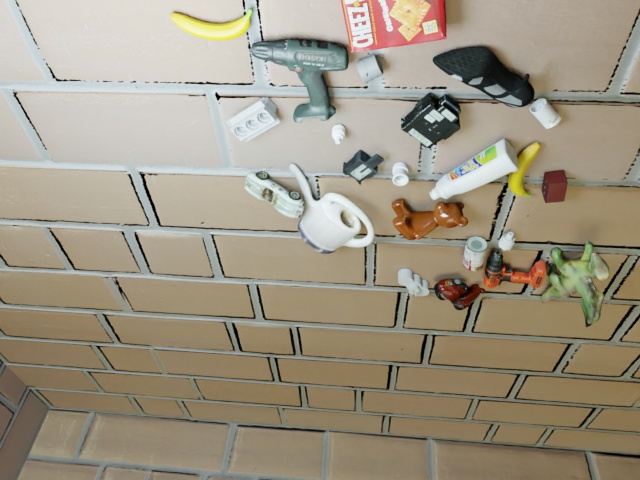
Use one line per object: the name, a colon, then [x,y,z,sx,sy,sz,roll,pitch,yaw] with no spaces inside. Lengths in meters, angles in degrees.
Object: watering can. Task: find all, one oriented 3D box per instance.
watering can: [0.005,-0.080,1.582,0.346,0.106,0.220,38,135,-10]

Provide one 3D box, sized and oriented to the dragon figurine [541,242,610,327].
dragon figurine: [0.808,0.162,1.634,0.122,0.249,0.400,0,136,1]
